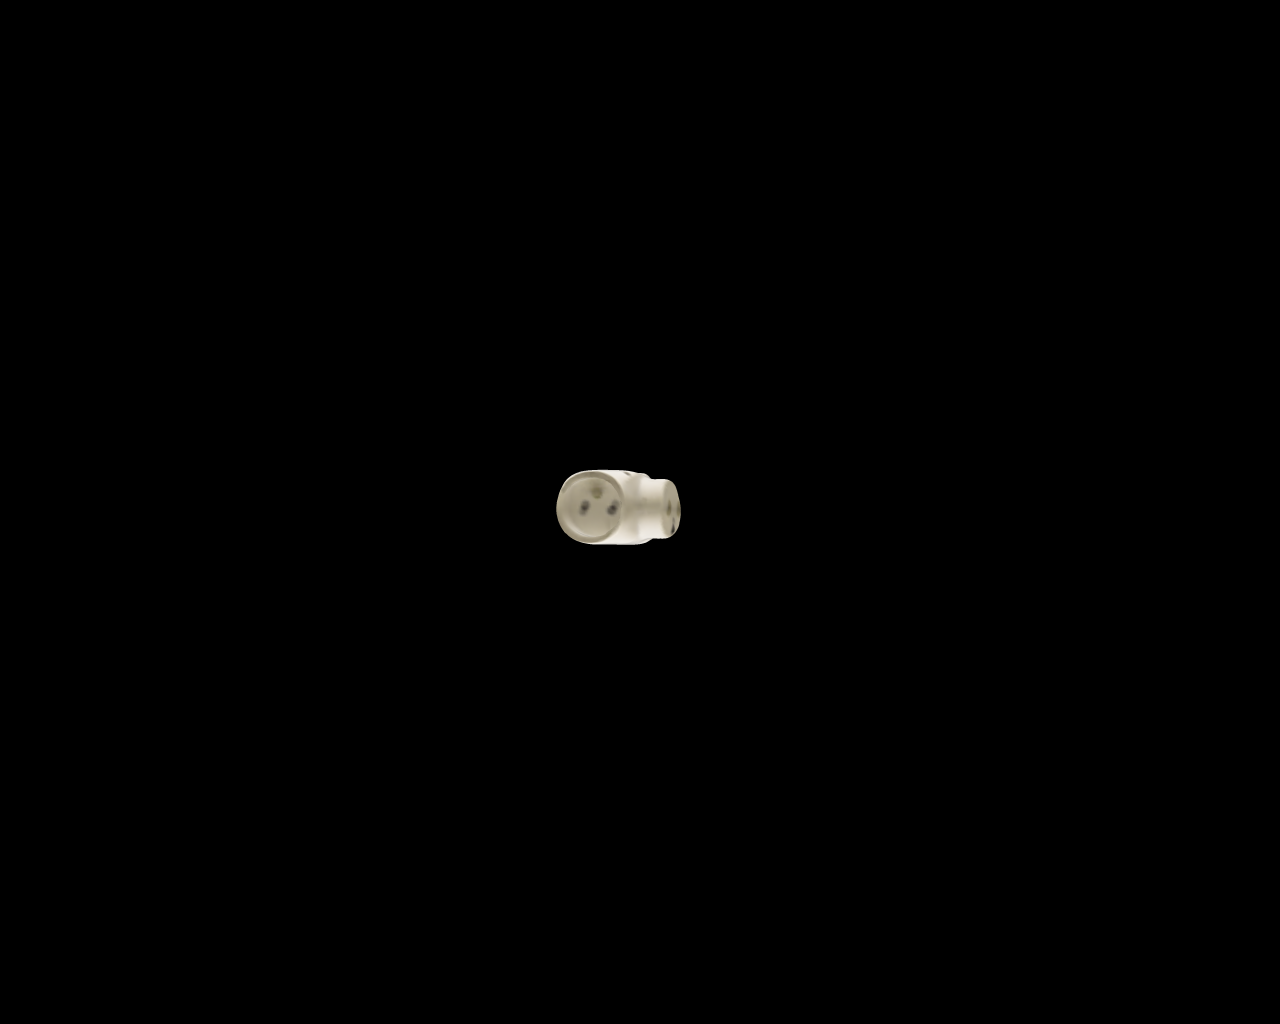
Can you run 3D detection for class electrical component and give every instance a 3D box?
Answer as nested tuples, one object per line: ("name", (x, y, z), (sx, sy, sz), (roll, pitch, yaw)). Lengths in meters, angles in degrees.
("electrical component", (0.001, -0.003, 0.650), (0.079, 0.043, 0.077), (-1, -2, 20))
